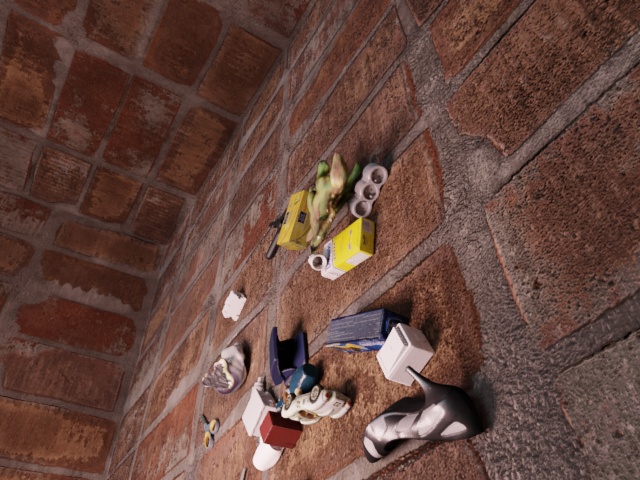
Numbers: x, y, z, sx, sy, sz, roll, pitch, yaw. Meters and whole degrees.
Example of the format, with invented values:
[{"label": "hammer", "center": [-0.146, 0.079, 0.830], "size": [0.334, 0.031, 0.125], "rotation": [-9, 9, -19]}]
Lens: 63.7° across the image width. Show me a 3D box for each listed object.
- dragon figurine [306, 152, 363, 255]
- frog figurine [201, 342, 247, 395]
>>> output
[{"label": "dragon figurine", "center": [0.004, -0.066, 1.313], "size": [0.248, 0.122, 0.401], "rotation": [-68, -1, -49]}, {"label": "frog figurine", "center": [-0.271, 0.396, 1.592], "size": [0.136, 0.123, 0.161], "rotation": [-69, -14, 16]}]
